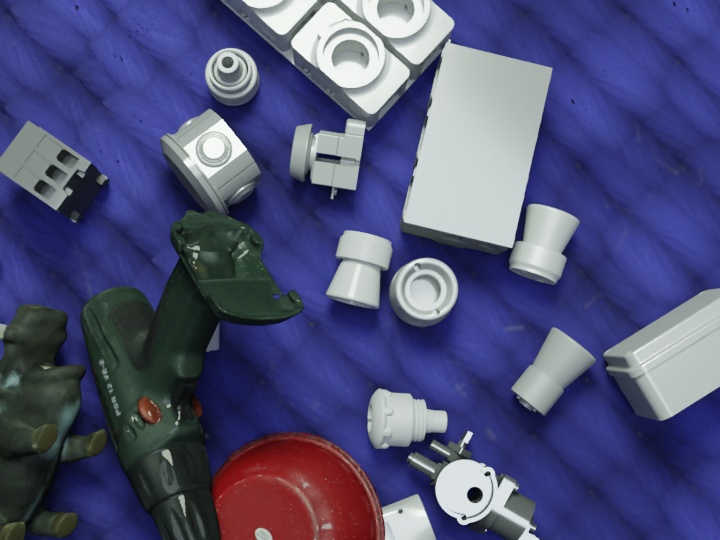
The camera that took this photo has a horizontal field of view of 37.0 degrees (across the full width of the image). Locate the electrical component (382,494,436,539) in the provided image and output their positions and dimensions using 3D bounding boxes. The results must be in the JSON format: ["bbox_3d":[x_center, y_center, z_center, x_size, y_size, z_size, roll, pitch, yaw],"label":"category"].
[{"bbox_3d":[0.025,0.229,0.853,0.077,0.043,0.079,-21,85,-4],"label":"electrical component"}]

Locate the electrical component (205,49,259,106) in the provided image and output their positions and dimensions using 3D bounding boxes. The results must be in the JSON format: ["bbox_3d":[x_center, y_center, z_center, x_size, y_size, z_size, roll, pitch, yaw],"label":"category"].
[{"bbox_3d":[-0.105,-0.161,0.880,0.043,0.062,0.043,0,84,-2],"label":"electrical component"}]

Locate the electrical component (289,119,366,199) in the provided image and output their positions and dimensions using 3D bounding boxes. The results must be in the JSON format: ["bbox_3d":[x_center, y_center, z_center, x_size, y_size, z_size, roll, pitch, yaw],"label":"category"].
[{"bbox_3d":[-0.027,-0.093,0.882,0.055,0.048,0.066,9,102,-1],"label":"electrical component"}]

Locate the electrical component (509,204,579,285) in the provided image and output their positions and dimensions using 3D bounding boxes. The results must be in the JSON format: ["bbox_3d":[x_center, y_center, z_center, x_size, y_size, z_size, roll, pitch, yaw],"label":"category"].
[{"bbox_3d":[0.150,-0.021,0.882,0.045,0.045,0.055,20,84,0],"label":"electrical component"}]

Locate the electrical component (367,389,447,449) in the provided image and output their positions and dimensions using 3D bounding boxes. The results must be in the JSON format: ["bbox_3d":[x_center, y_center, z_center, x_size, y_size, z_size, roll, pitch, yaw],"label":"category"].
[{"bbox_3d":[0.038,0.121,0.865,0.062,0.048,0.048,4,84,-8],"label":"electrical component"}]

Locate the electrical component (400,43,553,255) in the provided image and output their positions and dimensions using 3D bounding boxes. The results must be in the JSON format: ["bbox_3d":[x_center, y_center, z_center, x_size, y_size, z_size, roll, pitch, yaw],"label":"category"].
[{"bbox_3d":[0.093,-0.096,0.879,0.089,0.061,0.150,14,84,0],"label":"electrical component"}]

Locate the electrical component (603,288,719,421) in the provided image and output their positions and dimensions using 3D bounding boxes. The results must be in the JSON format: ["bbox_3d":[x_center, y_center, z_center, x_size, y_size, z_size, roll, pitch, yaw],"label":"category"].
[{"bbox_3d":[0.261,0.065,0.860,0.113,0.078,0.057,-31,89,-4],"label":"electrical component"}]

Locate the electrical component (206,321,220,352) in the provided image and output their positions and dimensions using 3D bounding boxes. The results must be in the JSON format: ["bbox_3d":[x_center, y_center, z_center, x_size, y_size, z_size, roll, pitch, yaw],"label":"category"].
[{"bbox_3d":[-0.131,0.035,0.870,0.044,0.044,0.065,0,89,-2],"label":"electrical component"}]

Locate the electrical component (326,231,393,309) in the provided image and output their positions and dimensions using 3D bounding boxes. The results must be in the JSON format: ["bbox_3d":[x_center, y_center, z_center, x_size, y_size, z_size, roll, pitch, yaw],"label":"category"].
[{"bbox_3d":[0.000,0.000,0.875,0.045,0.045,0.055,14,84,0],"label":"electrical component"}]

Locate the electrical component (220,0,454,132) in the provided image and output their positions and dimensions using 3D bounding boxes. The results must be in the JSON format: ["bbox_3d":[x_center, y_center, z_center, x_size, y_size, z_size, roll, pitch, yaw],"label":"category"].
[{"bbox_3d":[-0.026,-0.220,0.889,0.186,0.060,0.105,42,84,3],"label":"electrical component"}]

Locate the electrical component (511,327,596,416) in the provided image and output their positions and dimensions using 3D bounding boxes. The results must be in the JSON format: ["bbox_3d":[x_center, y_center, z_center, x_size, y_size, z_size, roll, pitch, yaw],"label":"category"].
[{"bbox_3d":[0.154,0.085,0.873,0.044,0.044,0.065,39,89,2],"label":"electrical component"}]

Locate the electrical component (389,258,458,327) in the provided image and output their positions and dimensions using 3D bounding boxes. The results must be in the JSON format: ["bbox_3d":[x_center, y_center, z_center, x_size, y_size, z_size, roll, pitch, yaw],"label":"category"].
[{"bbox_3d":[0.052,0.017,0.874,0.055,0.047,0.055,0,84,-2],"label":"electrical component"}]

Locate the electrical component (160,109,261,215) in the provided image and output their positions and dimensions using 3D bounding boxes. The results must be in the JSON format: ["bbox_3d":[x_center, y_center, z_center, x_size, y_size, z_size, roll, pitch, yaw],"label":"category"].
[{"bbox_3d":[-0.120,-0.085,0.864,0.051,0.080,0.080,-38,86,-10],"label":"electrical component"}]
